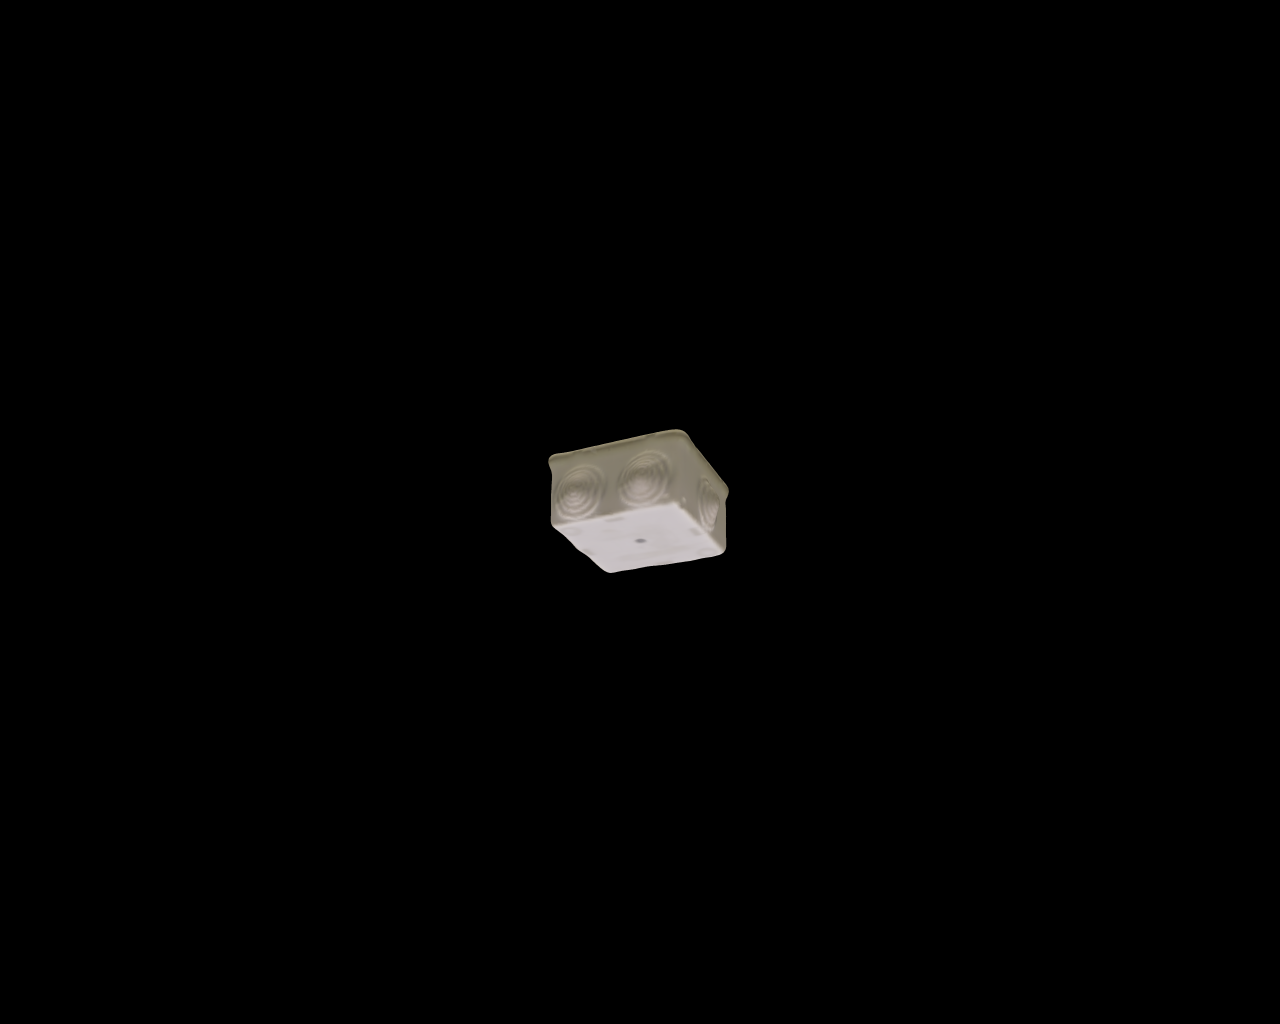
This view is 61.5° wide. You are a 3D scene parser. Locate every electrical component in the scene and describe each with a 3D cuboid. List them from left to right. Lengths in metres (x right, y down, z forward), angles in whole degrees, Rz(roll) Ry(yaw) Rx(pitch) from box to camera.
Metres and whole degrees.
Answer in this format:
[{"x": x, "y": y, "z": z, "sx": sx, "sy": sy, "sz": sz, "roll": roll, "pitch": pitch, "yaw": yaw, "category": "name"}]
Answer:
[{"x": 0.001, "y": -0.003, "z": 0.650, "sx": 0.100, "sy": 0.048, "sz": 0.099, "roll": -10, "pitch": -28, "yaw": 20, "category": "electrical component"}]
